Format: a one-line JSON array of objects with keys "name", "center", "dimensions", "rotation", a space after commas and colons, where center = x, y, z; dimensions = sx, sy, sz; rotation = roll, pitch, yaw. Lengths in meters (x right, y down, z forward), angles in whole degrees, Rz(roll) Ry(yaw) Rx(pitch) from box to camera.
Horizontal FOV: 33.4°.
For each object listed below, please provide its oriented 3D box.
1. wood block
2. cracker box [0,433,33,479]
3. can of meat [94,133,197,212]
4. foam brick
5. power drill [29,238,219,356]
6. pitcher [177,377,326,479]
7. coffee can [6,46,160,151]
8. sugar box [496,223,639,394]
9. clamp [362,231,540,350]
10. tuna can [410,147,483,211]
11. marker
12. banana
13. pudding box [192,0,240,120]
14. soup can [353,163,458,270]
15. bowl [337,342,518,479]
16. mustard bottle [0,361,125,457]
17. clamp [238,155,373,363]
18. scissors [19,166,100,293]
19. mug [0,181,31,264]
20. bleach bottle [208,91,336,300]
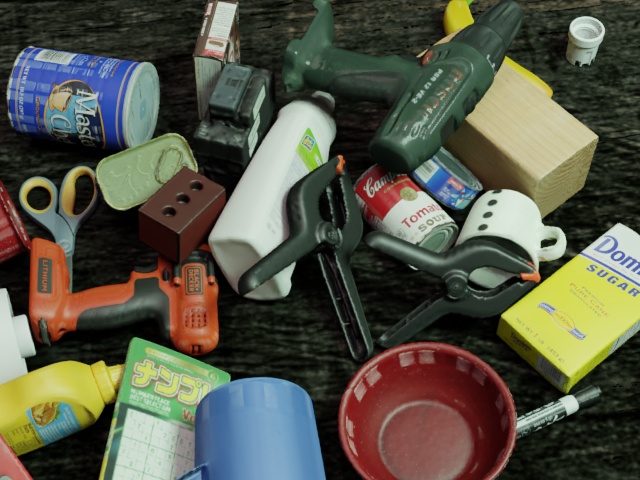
[{"name": "wood block", "center": [0.189, -0.124, 1.160], "dimensions": [0.090, 0.091, 0.206], "rotation": [-35, 62, -20]}, {"name": "cracker box", "center": [-0.292, 0.265, 0.878], "dimensions": [0.164, 0.072, 0.213], "rotation": [-35, 93, -19]}, {"name": "can of meat", "center": [-0.188, -0.069, 1.132], "dimensions": [0.102, 0.084, 0.057], "rotation": [-24, 94, -15]}, {"name": "foam brick", "center": [-0.137, -0.025, 1.065], "dimensions": [0.053, 0.051, 0.078], "rotation": [29, 52, 16]}, {"name": "power drill", "center": [-0.196, 0.034, 1.080], "dimensions": [0.187, 0.057, 0.184], "rotation": [-3, 54, -7]}, {"name": "pitcher", "center": [-0.057, 0.241, 0.899], "dimensions": [0.145, 0.149, 0.243], "rotation": [-14, 53, 8]}, {"name": "coffee can", "center": [-0.262, -0.156, 1.189], "dimensions": [0.140, 0.103, 0.102], "rotation": [9, 57, 8]}, {"name": "sugar box", "center": [0.271, 0.064, 1.059], "dimensions": [0.176, 0.048, 0.093], "rotation": [-37, 62, -19]}, {"name": "clamp", "center": [0.123, 0.033, 1.037], "dimensions": [0.171, 0.120, 0.039], "rotation": [-16, 20, 4]}, {"name": "tuna can", "center": [0.129, -0.070, 1.130], "dimensions": [0.034, 0.086, 0.086], "rotation": [-49, 61, 17]}, {"name": "marker", "center": [0.213, 0.166, 1.009], "dimensions": [0.121, 0.020, 0.020], "rotation": [-22, 58, -12]}, {"name": "banana", "center": [0.197, -0.227, 1.260], "dimensions": [0.069, 0.037, 0.198], "rotation": [-22, 58, -10]}, {"name": "pudding box", "center": [-0.116, -0.201, 1.209], "dimensions": [0.039, 0.113, 0.090], "rotation": [6, 57, 4]}, {"name": "soup can", "center": [0.087, -0.026, 1.113], "dimensions": [0.068, 0.068, 0.102], "rotation": [-31, 62, -18]}, {"name": "bowl", "center": [0.098, 0.176, 0.981], "dimensions": [0.162, 0.055, 0.162], "rotation": [-3, 54, 4]}, {"name": "mustard bottle", "center": [-0.264, 0.158, 0.984], "dimensions": [0.191, 0.096, 0.058], "rotation": [-21, 57, -11]}, {"name": "clamp", "center": [-0.007, 0.001, 1.054], "dimensions": [0.164, 0.036, 0.210], "rotation": [26, 54, -35]}, {"name": "scissors", "center": [-0.289, 0.001, 1.137], "dimensions": [0.096, 0.016, 0.201], "rotation": [7, 56, 4]}, {"name": "mug", "center": [-0.359, -0.020, 1.105], "dimensions": [0.081, 0.093, 0.117], "rotation": [-25, 88, -9]}, {"name": "bleach bottle", "center": [-0.033, -0.061, 1.133], "dimensions": [0.068, 0.102, 0.250], "rotation": [-1, 46, 28]}]
